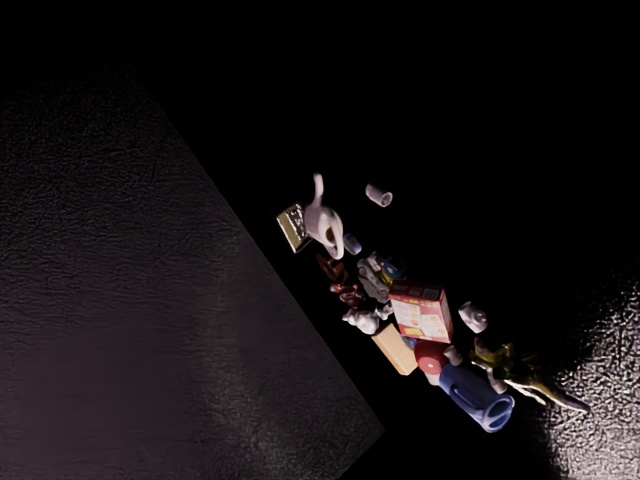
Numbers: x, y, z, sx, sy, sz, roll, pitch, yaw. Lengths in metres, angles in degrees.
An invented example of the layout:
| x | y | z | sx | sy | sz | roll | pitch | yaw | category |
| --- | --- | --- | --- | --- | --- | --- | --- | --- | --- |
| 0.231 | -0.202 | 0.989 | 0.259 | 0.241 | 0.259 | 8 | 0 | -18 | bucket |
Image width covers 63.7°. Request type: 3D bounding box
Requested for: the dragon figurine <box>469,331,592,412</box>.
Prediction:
| x | y | z | sx | sy | sz | roll | pitch | yaw | category |
| --- | --- | --- | --- | --- | --- | --- | --- | --- | --- |
| 0.556 | 0.373 | 1.386 | 0.239 | 0.122 | 0.416 | 42 | 176 | -40 | dragon figurine |

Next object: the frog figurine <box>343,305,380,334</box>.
| x | y | z | sx | sy | sz | roll | pitch | yaw | category |
| --- | --- | --- | --- | --- | --- | --- | --- | --- | --- |
| 0.176 | 0.348 | 2.231 | 0.135 | 0.159 | 0.124 | 56 | -152 | -70 | frog figurine |

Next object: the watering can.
| x | y | z | sx | sy | sz | roll | pitch | yaw | category |
| --- | --- | --- | --- | --- | --- | --- | --- | --- | --- |
| 0.006 | -0.096 | 1.901 | 0.226 | 0.105 | 0.343 | 23 | 133 | 64 | watering can |
